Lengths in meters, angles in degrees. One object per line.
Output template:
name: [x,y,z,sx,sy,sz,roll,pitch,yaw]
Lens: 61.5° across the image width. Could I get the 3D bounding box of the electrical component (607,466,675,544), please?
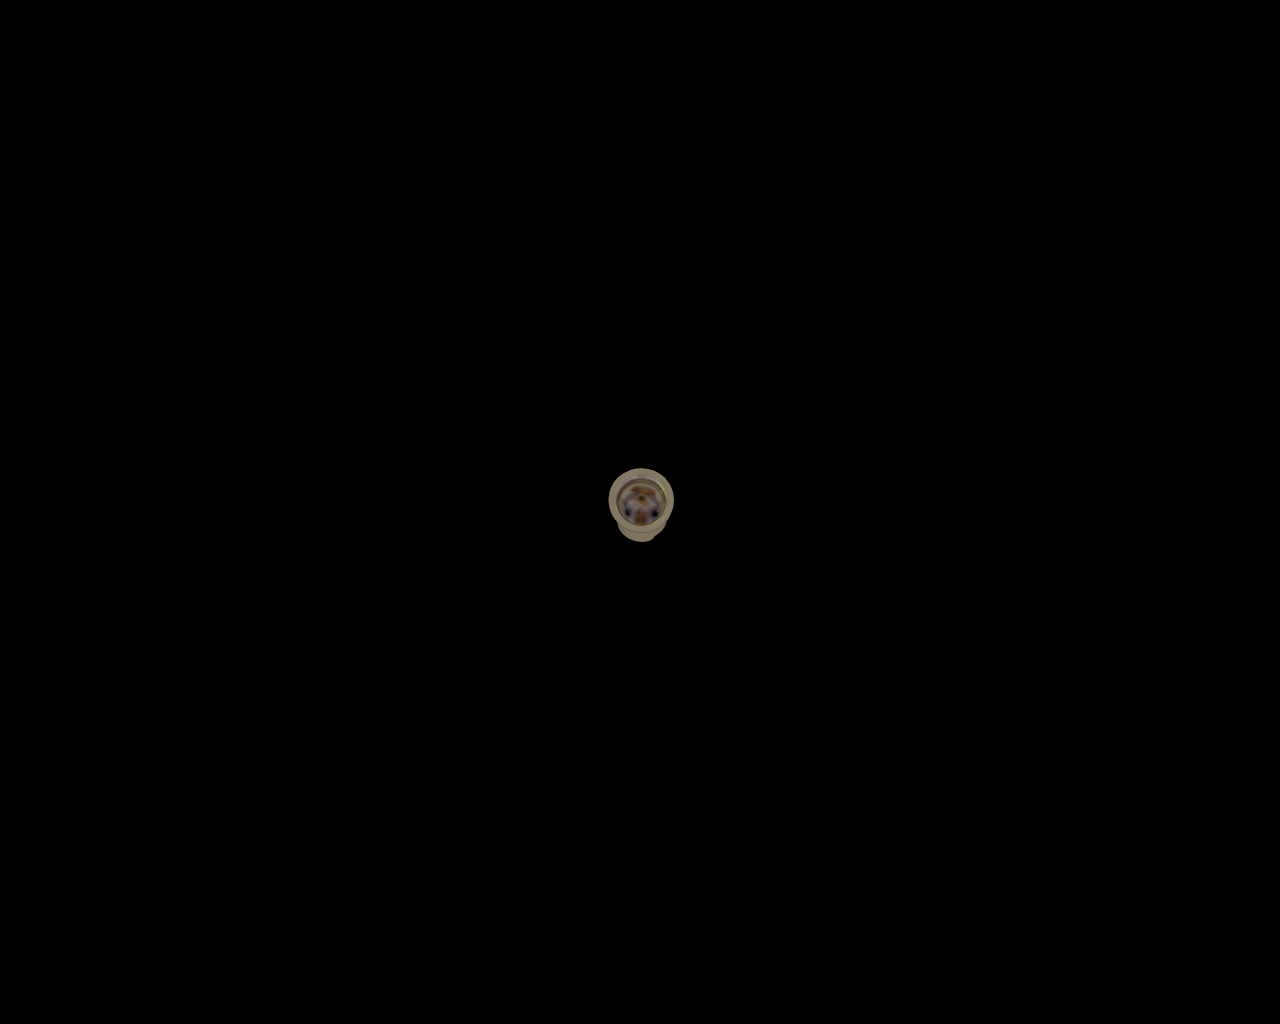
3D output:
electrical component: [0.001,-0.003,0.650,0.040,0.040,0.046,0,-15,0]
